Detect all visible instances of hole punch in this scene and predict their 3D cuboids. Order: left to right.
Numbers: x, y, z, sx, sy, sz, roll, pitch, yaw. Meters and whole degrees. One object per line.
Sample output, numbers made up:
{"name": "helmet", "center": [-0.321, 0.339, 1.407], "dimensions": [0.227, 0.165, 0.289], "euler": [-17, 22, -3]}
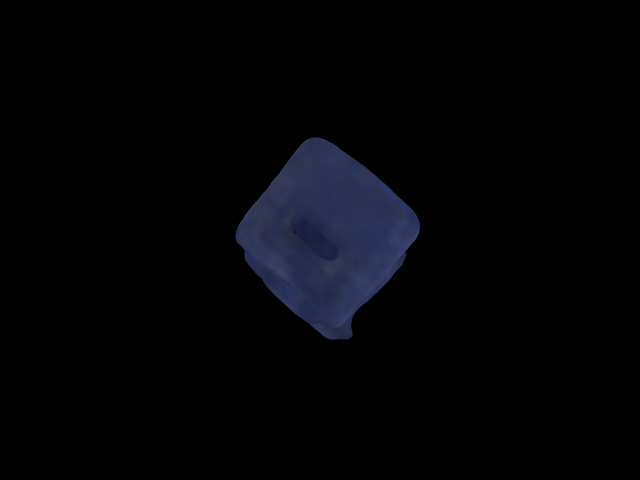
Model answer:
{"name": "hole punch", "center": [0.004, 0.001, 0.400], "dimensions": [0.108, 0.091, 0.101], "euler": [41, 75, 14]}
